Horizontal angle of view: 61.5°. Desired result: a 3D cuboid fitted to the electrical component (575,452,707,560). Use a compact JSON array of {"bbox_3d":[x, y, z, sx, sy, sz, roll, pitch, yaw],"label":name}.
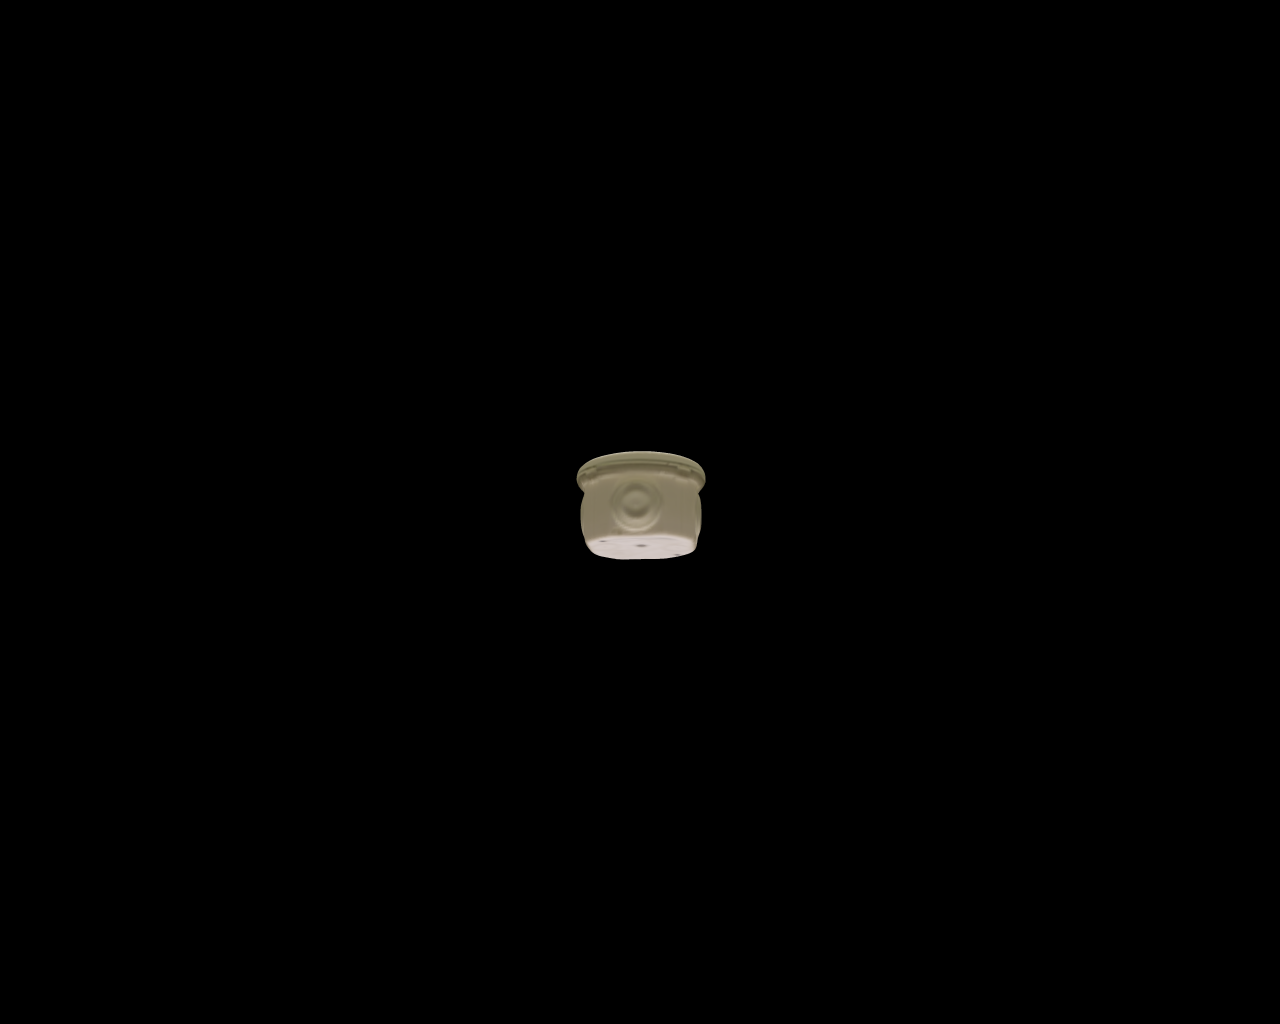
[{"bbox_3d":[0.001,-0.003,0.650,0.080,0.051,0.080,0,-15,0],"label":"electrical component"}]
